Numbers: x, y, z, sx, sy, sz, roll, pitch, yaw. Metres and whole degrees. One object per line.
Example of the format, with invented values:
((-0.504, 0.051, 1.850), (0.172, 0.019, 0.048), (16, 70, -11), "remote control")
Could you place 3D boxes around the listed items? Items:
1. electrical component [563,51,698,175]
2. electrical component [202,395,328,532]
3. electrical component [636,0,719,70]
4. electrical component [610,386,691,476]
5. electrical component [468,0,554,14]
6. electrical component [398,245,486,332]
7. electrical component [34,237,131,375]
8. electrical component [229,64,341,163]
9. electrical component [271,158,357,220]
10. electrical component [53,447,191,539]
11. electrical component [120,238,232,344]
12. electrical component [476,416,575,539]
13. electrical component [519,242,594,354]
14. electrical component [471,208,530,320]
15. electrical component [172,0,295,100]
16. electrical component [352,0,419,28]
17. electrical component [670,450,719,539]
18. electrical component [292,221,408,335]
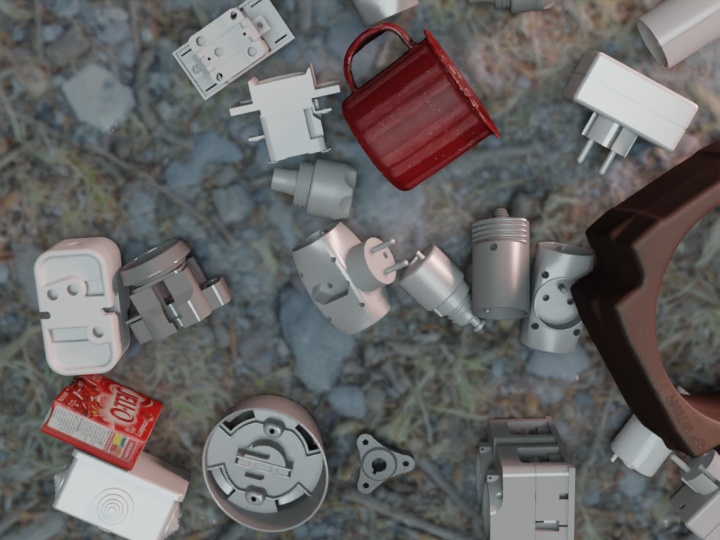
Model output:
((0.188, -0.107, 0.789), (0.083, 0.047, 0.075), (27, 102, -6), "electrical component")
((-0.073, 0.149, 0.840), (0.099, 0.064, 0.099), (0, 103, 0), "electrical component")
((0.245, -0.185, 0.773), (0.081, 0.043, 0.043), (-32, 101, 7), "electrical component")
((0.231, 0.125, 0.845), (0.040, 0.040, 0.078), (33, 100, -7), "electrical component")
((0.108, -0.201, 0.774), (0.061, 0.035, 0.035), (-7, 103, 4), "electrical component")
((0.065, 0.016, 0.821), (0.078, 0.040, 0.040), (44, 99, -9), "electrical component")
((-0.208, 0.025, 0.815), (0.054, 0.059, 0.095), (-4, 103, 1), "electrical component")
((-0.051, -0.115, 0.792), (0.081, 0.042, 0.063), (-12, 106, 4), "electrical component")
((-0.035, -0.062, 0.802), (0.062, 0.043, 0.043), (11, 103, -2), "electrical component")
((-0.183, 0.169, 0.829), (0.100, 0.100, 0.048), (24, 88, -5), "electrical component")
((-0.145, 0.013, 0.814), (0.078, 0.058, 0.057), (-25, 104, 7), "electrical component")
((0.125, 0.220, 0.834), (0.060, 0.105, 0.186), (-1, 103, 1), "electrical component")
((0.168, 0.023, 0.820), (0.079, 0.044, 0.077), (9, 103, -2), "electrical component")
((0.106, -0.007, 0.808), (0.043, 0.043, 0.081), (2, 75, 0), "electrical component")
((-0.092, -0.160, 0.770), (0.081, 0.063, 0.042), (-34, 101, 7), "electrical component")
((0.006, -0.212, 0.750), (0.043, 0.079, 0.077), (-22, 102, 10), "electrical component")
((0.279, 0.163, 0.850), (0.076, 0.047, 0.083), (40, 100, -8), "electrical component")
((0.000, 0.000, 0.808), (0.079, 0.043, 0.077), (-25, 103, 34), "electrical component")
